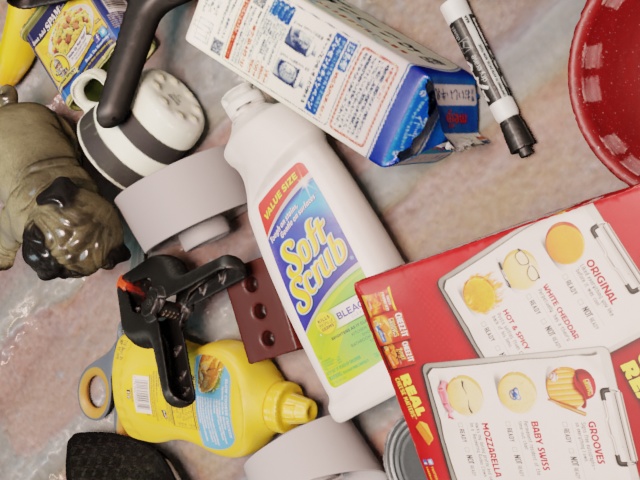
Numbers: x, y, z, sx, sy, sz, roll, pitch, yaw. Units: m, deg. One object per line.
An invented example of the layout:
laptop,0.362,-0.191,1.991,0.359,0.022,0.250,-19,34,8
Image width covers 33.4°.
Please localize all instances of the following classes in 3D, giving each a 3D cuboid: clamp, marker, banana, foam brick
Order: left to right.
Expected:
banana,-0.272,-0.238,0.977,0.070,0.037,0.198,11,102,49
clamp,-0.137,-0.198,0.840,0.210,0.036,0.165,-36,68,9
clamp,-0.123,0.065,0.851,0.172,0.039,0.120,4,68,58
foam brick,-0.033,0.052,0.839,0.053,0.051,0.078,-21,84,35
marker,0.116,-0.111,0.732,0.020,0.020,0.121,-30,79,34

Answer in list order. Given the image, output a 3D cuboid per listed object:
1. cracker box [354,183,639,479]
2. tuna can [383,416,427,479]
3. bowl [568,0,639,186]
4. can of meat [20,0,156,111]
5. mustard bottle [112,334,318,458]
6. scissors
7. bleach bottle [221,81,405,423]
cracker box,0.145,0.067,0.651,0.214,0.071,0.164,-21,89,38
tuna can,0.091,0.161,0.778,0.086,0.033,0.086,6,100,34
bowl,0.232,-0.102,0.630,0.162,0.055,0.162,6,100,34
can of meat,-0.199,-0.174,0.921,0.102,0.057,0.084,-41,75,31
mustard bottle,-0.085,0.129,0.881,0.192,0.058,0.096,3,100,35
scissors,-0.189,0.088,0.974,0.096,0.016,0.202,1,97,35
bleach bottle,-0.005,0.001,0.786,0.103,0.068,0.251,-33,84,27
